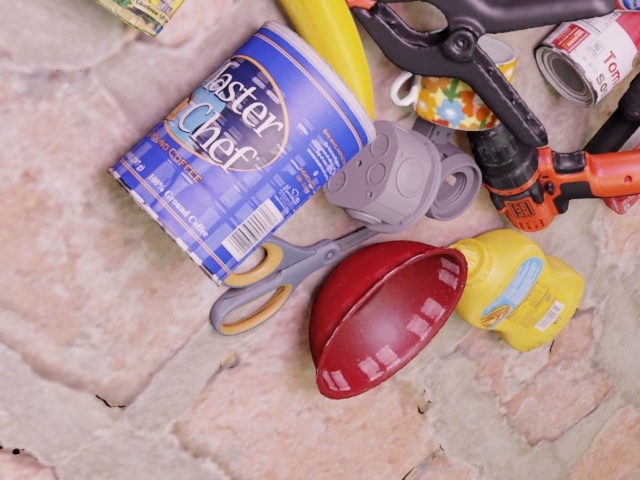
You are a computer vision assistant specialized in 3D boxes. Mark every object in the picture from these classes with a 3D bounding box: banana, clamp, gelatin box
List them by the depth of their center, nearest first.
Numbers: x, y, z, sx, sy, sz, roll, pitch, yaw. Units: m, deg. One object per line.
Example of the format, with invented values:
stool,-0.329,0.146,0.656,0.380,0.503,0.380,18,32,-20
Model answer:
banana,-0.007,-0.145,0.677,0.037,0.069,0.197,-8,152,19
clamp,0.106,-0.144,0.709,0.171,0.039,0.120,27,120,-6
clamp,0.293,-0.137,0.914,0.164,0.036,0.210,-44,169,-11
gelatin box,0.305,-0.078,1.031,0.089,0.030,0.073,-44,140,-4

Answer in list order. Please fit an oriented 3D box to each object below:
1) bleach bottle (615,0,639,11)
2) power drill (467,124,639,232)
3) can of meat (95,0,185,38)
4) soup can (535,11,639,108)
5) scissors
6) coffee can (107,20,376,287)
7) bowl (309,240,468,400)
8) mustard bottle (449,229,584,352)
bleach bottle,0.250,-0.202,0.796,0.251,0.102,0.068,-4,86,-2
power drill,0.223,-0.068,0.867,0.188,0.057,0.184,-8,157,20
can of meat,-0.103,-0.169,0.577,0.084,0.057,0.102,-50,140,7
soup can,0.235,-0.166,0.869,0.102,0.069,0.068,-43,140,-6
scissors,-0.005,0.001,0.830,0.201,0.016,0.096,-36,139,-14
coffee can,-0.049,-0.055,0.679,0.140,0.103,0.102,-44,140,-5
bowl,0.045,0.054,0.875,0.162,0.055,0.162,-31,147,-23
mustard bottle,0.170,0.040,0.984,0.096,0.058,0.191,-51,141,10
